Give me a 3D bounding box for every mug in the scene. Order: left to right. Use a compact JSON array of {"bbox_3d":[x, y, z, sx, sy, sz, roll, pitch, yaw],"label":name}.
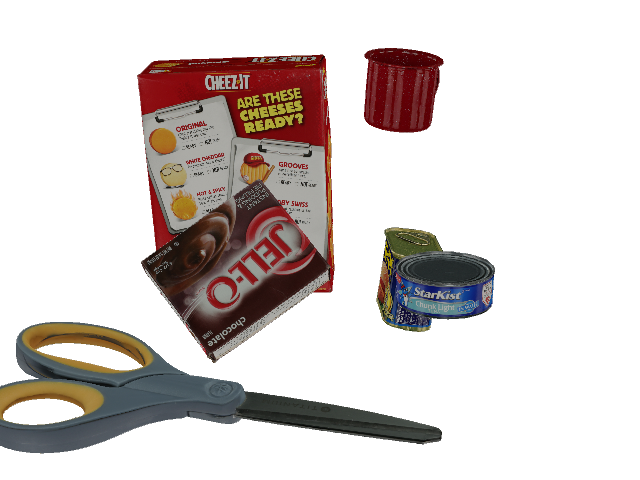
[{"bbox_3d":[0.102,-0.180,1.270,0.093,0.081,0.117,21,28,34],"label":"mug"}]

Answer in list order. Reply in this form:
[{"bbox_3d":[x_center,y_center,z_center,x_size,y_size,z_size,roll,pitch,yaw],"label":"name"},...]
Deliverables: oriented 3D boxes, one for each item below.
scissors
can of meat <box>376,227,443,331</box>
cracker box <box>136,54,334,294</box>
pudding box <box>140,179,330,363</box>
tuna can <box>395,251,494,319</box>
[{"bbox_3d":[-0.059,0.076,0.455,0.202,0.016,0.096,15,30,24],"label":"scissors"},{"bbox_3d":[0.094,0.041,1.149,0.057,0.084,0.102,6,17,-5],"label":"can of meat"},{"bbox_3d":[-0.072,-0.059,0.983,0.164,0.214,0.072,-1,22,4],"label":"cracker box"},{"bbox_3d":[-0.062,0.023,0.798,0.113,0.090,0.039,-37,-17,-8],"label":"pudding box"},{"bbox_3d":[0.108,0.038,0.929,0.086,0.034,0.086,0,18,0],"label":"tuna can"}]
